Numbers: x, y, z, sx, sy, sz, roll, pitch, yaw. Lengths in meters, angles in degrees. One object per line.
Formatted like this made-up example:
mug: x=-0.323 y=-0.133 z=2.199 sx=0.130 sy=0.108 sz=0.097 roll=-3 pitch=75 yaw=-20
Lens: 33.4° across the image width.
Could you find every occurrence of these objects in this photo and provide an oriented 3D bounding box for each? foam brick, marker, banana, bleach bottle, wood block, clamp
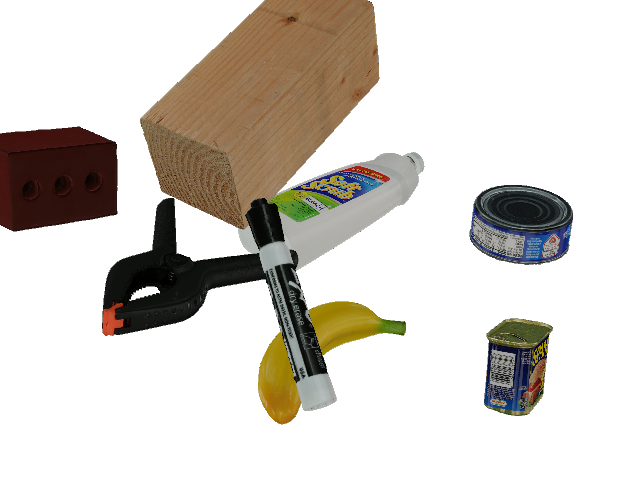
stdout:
foam brick: x=-0.181 y=-0.042 z=0.706 sx=0.078 sy=0.053 sz=0.051 roll=-12 pitch=25 yaw=-38
marker: x=-0.017 y=0.033 z=0.585 sx=0.020 sy=0.121 sz=0.020 roll=-16 pitch=-17 yaw=-5
banana: x=-0.004 y=0.086 z=0.842 sx=0.070 sy=0.037 sz=0.197 roll=11 pitch=23 yaw=29
bleach bottle: x=0.025 y=-0.050 z=1.298 sx=0.250 sy=0.068 sz=0.103 roll=-30 pitch=44 yaw=-33
wood block: x=-0.044 y=-0.120 z=0.894 sx=0.091 sy=0.205 sz=0.090 roll=25 pitch=-33 yaw=25
clamp: x=-0.144 y=0.026 z=1.019 sx=0.165 sy=0.036 sz=0.209 roll=27 pitch=36 yaw=27

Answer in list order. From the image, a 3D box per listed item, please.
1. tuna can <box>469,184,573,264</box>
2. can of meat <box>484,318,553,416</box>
tuna can: x=0.172 y=-0.015 z=0.915 sx=0.086 sy=0.034 sz=0.086 roll=1 pitch=30 yaw=-1
can of meat: x=0.220 y=0.141 z=1.193 sx=0.058 sy=0.084 sz=0.102 roll=8 pitch=12 yaw=24
